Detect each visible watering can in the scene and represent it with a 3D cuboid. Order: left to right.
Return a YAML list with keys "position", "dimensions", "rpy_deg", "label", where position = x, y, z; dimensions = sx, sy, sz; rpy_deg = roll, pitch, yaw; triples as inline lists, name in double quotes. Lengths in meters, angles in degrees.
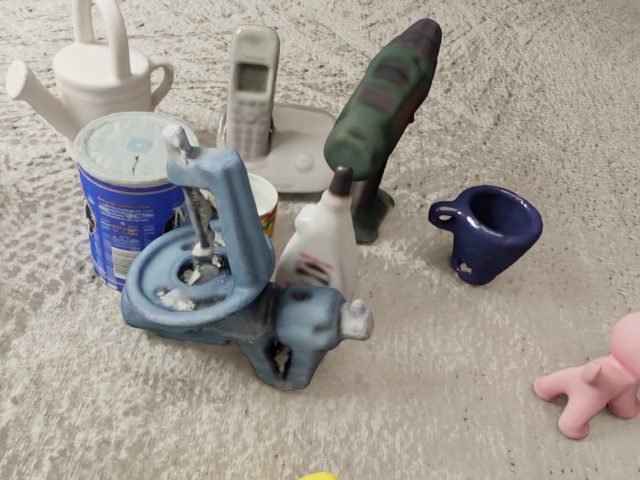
- position: [-0.241, -0.176, 0.624]
  dimensions: [0.100, 0.194, 0.173]
  rpy_deg: [26, 45, 14]
  label: "watering can"

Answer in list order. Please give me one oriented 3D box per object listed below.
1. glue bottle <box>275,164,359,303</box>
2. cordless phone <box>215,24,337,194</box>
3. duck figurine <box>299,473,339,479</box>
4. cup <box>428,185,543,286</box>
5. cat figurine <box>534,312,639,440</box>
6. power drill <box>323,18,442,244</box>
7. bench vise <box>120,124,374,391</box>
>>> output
- position: [0.005, 0.002, 0.516]
  dimensions: [0.078, 0.173, 0.037]
  rpy_deg: [20, 43, 8]
  label: "glue bottle"
- position: [-0.041, -0.144, 0.647]
  dimensions: [0.148, 0.185, 0.094]
  rpy_deg: [1, 44, -12]
  label: "cordless phone"
- position: [-0.012, 0.193, 0.376]
  dimensions: [0.077, 0.086, 0.105]
  rpy_deg: [28, 45, 15]
  label: "duck figurine"
- position: [0.165, 0.001, 0.614]
  dimensions: [0.118, 0.095, 0.091]
  rpy_deg: [7, 43, -6]
  label: "cup"
- position: [0.272, 0.109, 0.512]
  dimensions: [0.128, 0.118, 0.067]
  rpy_deg: [-12, 48, -25]
  label: "cat figurine"
- position: [0.062, -0.108, 0.619]
  dimensions: [0.075, 0.208, 0.230]
  rpy_deg: [22, 44, 10]
  label: "power drill"
- position: [-0.056, 0.013, 0.455]
  dimensions: [0.207, 0.220, 0.121]
  rpy_deg: [4, 44, -9]
  label: "bench vise"
